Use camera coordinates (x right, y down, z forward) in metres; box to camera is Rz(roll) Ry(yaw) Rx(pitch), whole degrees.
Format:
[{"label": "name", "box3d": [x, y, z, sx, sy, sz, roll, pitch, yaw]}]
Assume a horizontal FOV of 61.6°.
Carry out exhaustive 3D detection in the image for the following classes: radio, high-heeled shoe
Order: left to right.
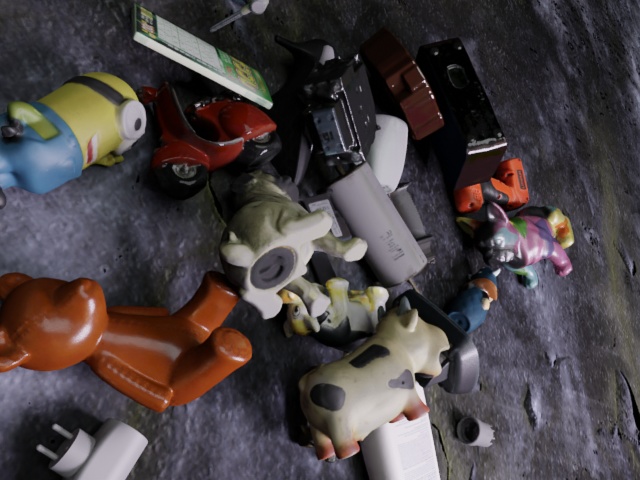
[{"label": "high-heeled shoe", "box3d": [-0.010, -0.176, 0.754, 0.145, 0.086, 0.248, 14, 69, -49]}, {"label": "radio", "box3d": [0.224, -0.211, 0.895, 0.073, 0.131, 0.229, -16, 70, -6]}]

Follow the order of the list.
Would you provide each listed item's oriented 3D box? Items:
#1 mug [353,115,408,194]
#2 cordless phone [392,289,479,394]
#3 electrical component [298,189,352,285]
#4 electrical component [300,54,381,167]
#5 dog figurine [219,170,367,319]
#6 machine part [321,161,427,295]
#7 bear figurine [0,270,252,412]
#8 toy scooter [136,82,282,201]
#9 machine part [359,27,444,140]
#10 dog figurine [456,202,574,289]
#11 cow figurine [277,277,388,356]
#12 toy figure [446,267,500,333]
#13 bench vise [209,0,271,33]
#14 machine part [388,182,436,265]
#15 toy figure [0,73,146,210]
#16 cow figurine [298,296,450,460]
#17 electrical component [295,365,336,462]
[{"label": "mug", "box3d": [0.082, -0.126, 0.803, 0.109, 0.081, 0.107, 17, 70, -41]}, {"label": "cordless phone", "box3d": [0.179, 0.155, 0.745, 0.184, 0.147, 0.088, 31, 97, -42]}, {"label": "electrical component", "box3d": [-0.001, -0.002, 0.705, 0.075, 0.048, 0.119, -12, 80, -41]}, {"label": "electrical component", "box3d": [0.028, -0.162, 0.688, 0.114, 0.058, 0.134, 67, 30, -29]}, {"label": "dog figurine", "box3d": [-0.070, -0.020, 0.573, 0.191, 0.121, 0.172, 44, 6, 36]}, {"label": "machine part", "box3d": [0.077, -0.021, 0.757, 0.079, 0.079, 0.243, -38, 99, -42]}, {"label": "bear figurine", "box3d": [-0.178, 0.072, 0.479, 0.195, 0.132, 0.120, 33, 21, -31]}, {"label": "toy scooter", "box3d": [-0.136, -0.131, 0.627, 0.184, 0.075, 0.135, -32, 85, -43]}, {"label": "machine part", "box3d": [0.125, -0.239, 0.838, 0.179, 0.056, 0.179, 56, 8, -12]}, {"label": "dog figurine", "box3d": [0.350, -0.017, 0.968, 0.219, 0.108, 0.191, 31, 56, -24]}, {"label": "cow figurine", "box3d": [0.011, 0.098, 0.665, 0.167, 0.068, 0.098, 11, 72, -36]}, {"label": "toy figure", "box3d": [0.250, 0.094, 0.868, 0.154, 0.064, 0.057, -37, 132, -47]}, {"label": "bench vise", "box3d": [-0.115, -0.383, 0.699, 0.223, 0.129, 0.241, 35, 33, -48]}, {"label": "machine part", "box3d": [0.135, -0.022, 0.835, 0.084, 0.039, 0.139, -13, 83, -37]}, {"label": "toy figure", "box3d": [-0.249, -0.103, 0.516, 0.180, 0.082, 0.089, -40, 102, -40]}, {"label": "cow figurine", "box3d": [0.064, 0.146, 0.604, 0.195, 0.085, 0.127, -20, 81, -27]}, {"label": "electrical component", "box3d": [0.004, 0.199, 0.630, 0.078, 0.045, 0.102, 31, 56, -26]}]
